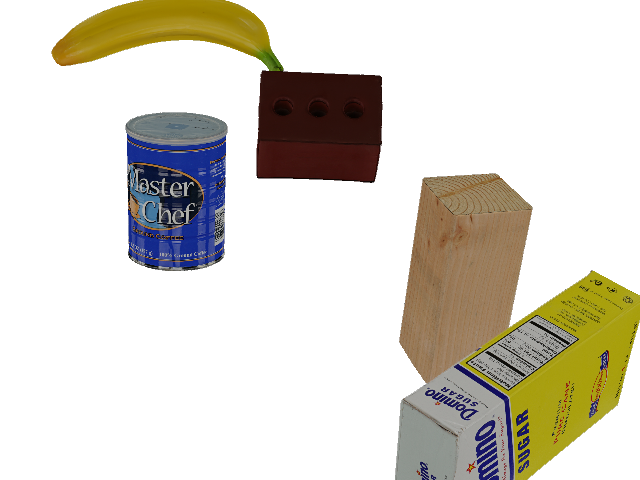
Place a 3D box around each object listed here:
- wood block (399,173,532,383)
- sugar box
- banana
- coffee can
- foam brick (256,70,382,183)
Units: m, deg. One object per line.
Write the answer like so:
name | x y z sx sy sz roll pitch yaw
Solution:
wood block | 0.151 0.041 1.145 0.090 0.206 0.090 -4 29 -17
sugar box | 0.118 0.096 0.627 0.048 0.093 0.175 30 44 34
banana | -0.130 -0.180 0.922 0.197 0.069 0.037 1 -33 -2
coffee can | -0.149 -0.052 1.104 0.103 0.140 0.103 3 21 -1
foam brick | -0.001 -0.072 0.677 0.078 0.053 0.051 2 -24 0
